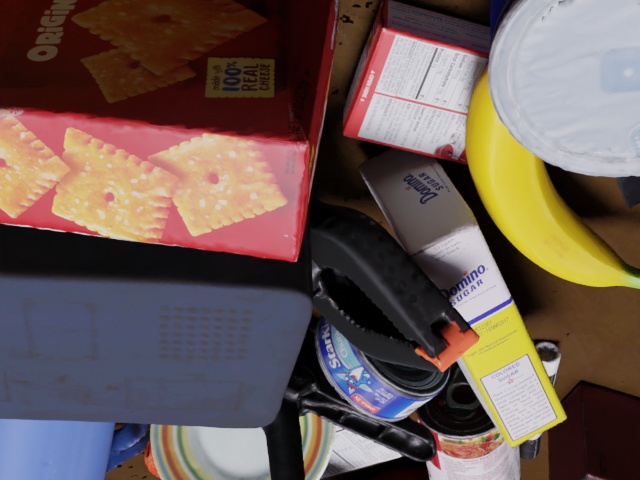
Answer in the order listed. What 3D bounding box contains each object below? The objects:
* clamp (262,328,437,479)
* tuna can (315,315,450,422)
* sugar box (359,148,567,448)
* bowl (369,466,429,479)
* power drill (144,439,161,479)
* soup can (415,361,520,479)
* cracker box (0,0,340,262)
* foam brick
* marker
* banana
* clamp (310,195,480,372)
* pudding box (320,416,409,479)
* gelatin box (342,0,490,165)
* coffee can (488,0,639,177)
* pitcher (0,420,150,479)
[{"bbox_3d":[-0.021,0.106,0.678,0.172,0.120,0.039,39,131,23],"label":"clamp"},{"bbox_3d":[0.041,0.069,0.673,0.086,0.086,0.034,30,131,-21],"label":"tuna can"},{"bbox_3d":[0.085,0.032,0.620,0.048,0.093,0.176,-27,129,1],"label":"sugar box"},{"bbox_3d":[0.080,0.228,0.850,0.162,0.055,0.162,5,136,5],"label":"bowl"},{"bbox_3d":[-0.045,0.229,0.819,0.185,0.057,0.188,30,148,23],"label":"power drill"},{"bbox_3d":[0.105,0.138,0.747,0.068,0.068,0.102,-3,135,12],"label":"soup can"},{"bbox_3d":[-0.103,-0.078,0.490,0.213,0.164,0.072,8,129,1],"label":"cracker box"},{"bbox_3d":[0.192,0.148,0.736,0.053,0.078,0.051,19,137,-8],"label":"foam brick"},{"bbox_3d":[0.152,0.116,0.751,0.020,0.020,0.121,4,136,5],"label":"marker"},{"bbox_3d":[0.116,-0.030,0.557,0.070,0.037,0.197,-18,137,27],"label":"banana"},{"bbox_3d":[-0.004,0.001,0.574,0.210,0.036,0.164,29,148,43],"label":"clamp"},{"bbox_3d":[-0.004,0.135,0.783,0.114,0.039,0.090,-22,127,31],"label":"pudding box"},{"bbox_3d":[0.064,-0.080,0.558,0.089,0.030,0.073,12,136,-8],"label":"gelatin box"},{"bbox_3d":[0.121,-0.110,0.438,0.103,0.140,0.103,5,136,4],"label":"coffee can"},{"bbox_3d":[-0.186,0.102,0.724,0.145,0.149,0.243,26,134,2],"label":"pitcher"}]
